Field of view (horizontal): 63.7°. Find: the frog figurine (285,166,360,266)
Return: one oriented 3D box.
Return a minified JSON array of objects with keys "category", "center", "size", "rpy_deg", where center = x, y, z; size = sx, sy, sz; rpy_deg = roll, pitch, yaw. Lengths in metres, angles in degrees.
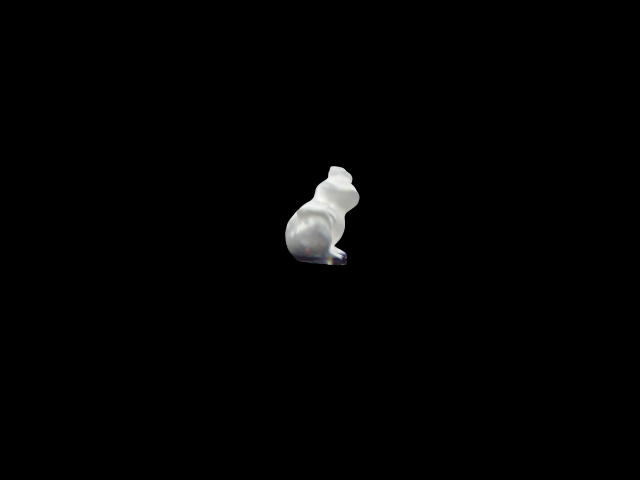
[{"category":"frog figurine","center":[0.003,-0.043,0.850],"size":[0.122,0.159,0.137],"rpy_deg":[0,1,21]}]
